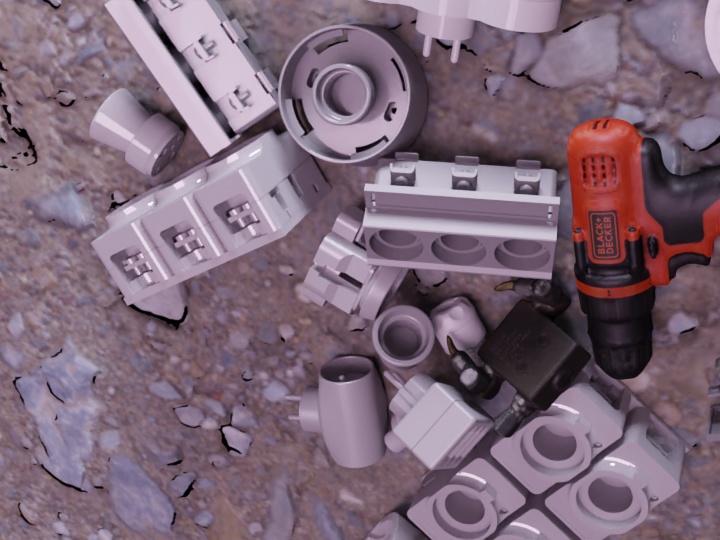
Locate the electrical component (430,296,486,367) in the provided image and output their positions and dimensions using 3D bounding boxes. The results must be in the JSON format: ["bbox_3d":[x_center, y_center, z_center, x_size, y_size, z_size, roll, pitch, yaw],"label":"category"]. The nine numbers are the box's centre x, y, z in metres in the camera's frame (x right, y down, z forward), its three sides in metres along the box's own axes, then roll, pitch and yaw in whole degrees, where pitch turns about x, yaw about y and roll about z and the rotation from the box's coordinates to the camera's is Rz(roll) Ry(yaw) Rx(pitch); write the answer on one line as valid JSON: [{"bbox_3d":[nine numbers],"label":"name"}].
[{"bbox_3d":[0.077,0.051,0.783,0.035,0.035,0.061,-23,107,30],"label":"electrical component"}]

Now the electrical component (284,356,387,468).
[{"bbox_3d":[-0.022,0.110,0.847,0.079,0.044,0.077,1,115,22],"label":"electrical component"}]

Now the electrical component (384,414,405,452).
[{"bbox_3d":[0.044,0.117,0.824,0.043,0.043,0.062,44,123,-3],"label":"electrical component"}]

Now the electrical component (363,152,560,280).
[{"bbox_3d":[0.068,-0.036,0.708,0.121,0.063,0.078,5,146,8],"label":"electrical component"}]

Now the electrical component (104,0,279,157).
[{"bbox_3d":[-0.110,-0.148,0.740,0.063,0.078,0.121,-33,101,9],"label":"electrical component"}]

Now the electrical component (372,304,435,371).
[{"bbox_3d":[0.031,0.053,0.784,0.044,0.065,0.044,0,77,0],"label":"electrical component"}]

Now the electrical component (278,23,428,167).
[{"bbox_3d":[-0.005,-0.117,0.727,0.099,0.064,0.099,2,100,13],"label":"electrical component"}]

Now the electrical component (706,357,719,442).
[{"bbox_3d":[0.270,0.085,0.717,0.081,0.042,0.063,-15,107,27],"label":"electrical component"}]

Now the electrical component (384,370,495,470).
[{"bbox_3d":[0.047,0.098,0.761,0.077,0.066,0.047,43,97,20],"label":"electrical component"}]

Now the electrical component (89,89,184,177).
[{"bbox_3d":[-0.166,-0.101,0.799,0.055,0.045,0.045,35,123,2],"label":"electrical component"}]

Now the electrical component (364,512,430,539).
[{"bbox_3d":[0.025,0.258,0.868,0.060,0.108,0.108,34,123,-4],"label":"electrical component"}]

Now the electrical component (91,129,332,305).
[{"bbox_3d":[-0.110,-0.043,0.779,0.150,0.089,0.061,-22,105,29],"label":"electrical component"}]

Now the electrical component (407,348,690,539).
[{"bbox_3d":[0.134,0.159,0.798,0.105,0.060,0.186,43,123,-3],"label":"electrical component"}]

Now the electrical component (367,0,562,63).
[{"bbox_3d":[0.055,-0.166,0.672,0.138,0.052,0.073,16,120,14],"label":"electrical component"}]

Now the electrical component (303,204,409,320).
[{"bbox_3d":[0.000,0.000,0.776,0.057,0.058,0.078,31,122,8],"label":"electrical component"}]
